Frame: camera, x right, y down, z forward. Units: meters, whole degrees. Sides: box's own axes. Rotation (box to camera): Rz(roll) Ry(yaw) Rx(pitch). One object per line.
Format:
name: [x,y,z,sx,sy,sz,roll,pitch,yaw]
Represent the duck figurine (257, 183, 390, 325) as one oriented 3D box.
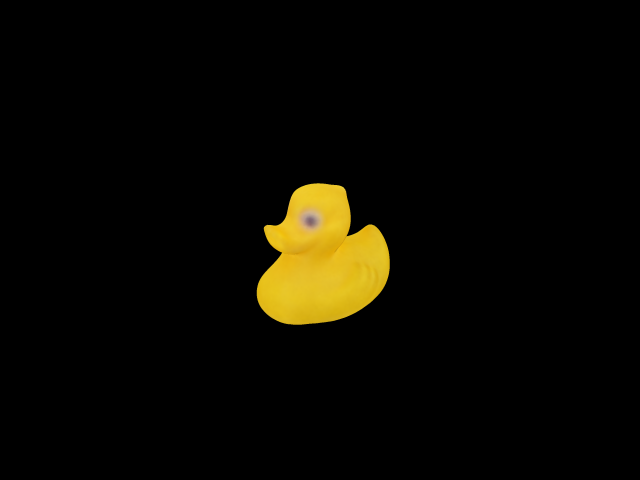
duck figurine: [0.004,0.001,0.400,0.105,0.086,0.077,-18,32,-31]
